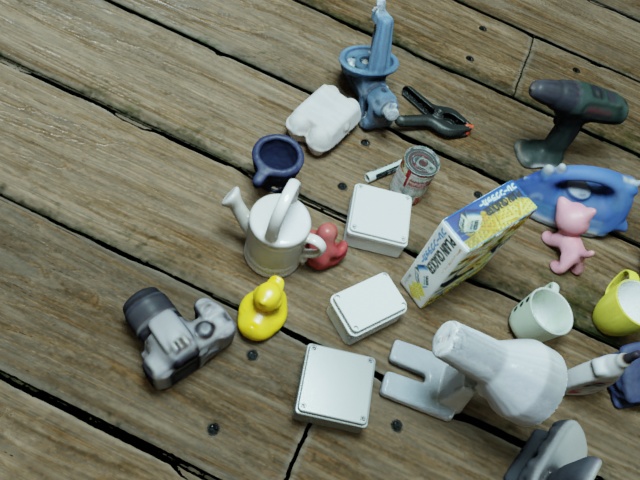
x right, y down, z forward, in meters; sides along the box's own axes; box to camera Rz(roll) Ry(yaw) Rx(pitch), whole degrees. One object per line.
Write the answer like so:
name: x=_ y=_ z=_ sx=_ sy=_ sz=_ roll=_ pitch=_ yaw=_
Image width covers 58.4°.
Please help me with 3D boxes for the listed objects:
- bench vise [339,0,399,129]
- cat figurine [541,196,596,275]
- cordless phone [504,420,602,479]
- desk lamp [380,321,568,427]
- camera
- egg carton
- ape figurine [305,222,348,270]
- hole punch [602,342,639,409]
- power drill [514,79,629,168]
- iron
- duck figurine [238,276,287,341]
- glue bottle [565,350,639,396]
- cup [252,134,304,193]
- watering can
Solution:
bench vise: x=0.122 y=-0.340 z=1.119 sx=0.122 sy=0.219 sz=0.207 roll=-29 pitch=70 yaw=-25
cat figurine: x=0.474 y=-0.014 z=1.069 sx=0.067 sy=0.117 sz=0.127 roll=-2 pitch=61 yaw=-13
cordless phone: x=0.359 y=0.319 z=0.814 sx=0.094 sy=0.185 sz=0.148 roll=38 pitch=60 yaw=11
desk lamp: x=0.217 y=0.196 z=0.837 sx=0.203 sy=0.213 sz=0.118 roll=20 pitch=58 yaw=0
camera: x=-0.217 y=0.125 z=0.849 sx=0.143 sy=0.101 sz=0.136 roll=-33 pitch=72 yaw=-26
egg carton: x=0.009 y=-0.236 z=1.123 sx=0.107 sy=0.069 sz=0.150 roll=35 pitch=60 yaw=9
ape figurine: x=0.009 y=0.003 z=0.973 sx=0.077 sy=0.092 sz=0.076 roll=36 pitch=60 yaw=10
hole punch: x=0.545 y=0.225 z=0.963 sx=0.109 sy=0.091 sz=0.101 roll=-6 pitch=62 yaw=-15
power drill: x=0.479 y=-0.233 z=1.143 sx=0.230 sy=0.208 sz=0.075 roll=-2 pitch=61 yaw=-13
iron: x=0.492 y=-0.099 z=1.108 sx=0.258 sy=0.141 sz=0.118 roll=11 pitch=59 yaw=-6
duck figurine: x=-0.087 y=0.102 z=0.899 sx=0.077 sy=0.086 sz=0.105 roll=27 pitch=59 yaw=4
glue bottle: x=0.446 y=0.206 z=0.904 sx=0.078 sy=0.173 sz=0.037 roll=-1 pitch=61 yaw=-13
cup: x=-0.085 y=-0.118 z=1.020 sx=0.091 sy=0.095 sz=0.118 roll=30 pitch=59 yaw=6
watering can: x=-0.073 y=-0.025 z=0.912 sx=0.173 sy=0.194 sz=0.101 roll=6 pitch=59 yaw=-8
